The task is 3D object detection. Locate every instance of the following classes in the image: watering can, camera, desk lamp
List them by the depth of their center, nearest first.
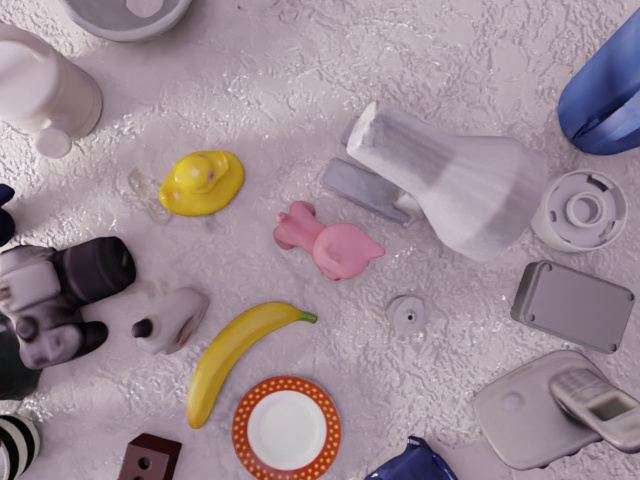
[{"bbox_3d":[0.102,-0.066,0.591,0.203,0.213,0.118,26,88,4],"label":"desk lamp"},{"bbox_3d":[-0.319,-0.170,0.622,0.173,0.194,0.101,37,89,4],"label":"watering can"},{"bbox_3d":[-0.284,0.061,0.654,0.137,0.101,0.143,-21,86,1],"label":"camera"}]

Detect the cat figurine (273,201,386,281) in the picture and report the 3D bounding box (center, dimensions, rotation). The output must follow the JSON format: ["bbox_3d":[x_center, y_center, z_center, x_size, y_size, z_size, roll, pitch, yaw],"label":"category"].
[{"bbox_3d":[0.006,0.002,0.638,0.127,0.118,0.067,30,88,4],"label":"cat figurine"}]

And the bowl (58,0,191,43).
[{"bbox_3d":[-0.223,-0.307,0.687,0.167,0.075,0.167,0,86,2],"label":"bowl"}]

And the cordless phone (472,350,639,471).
[{"bbox_3d":[0.247,0.185,0.584,0.147,0.185,0.094,-29,86,0],"label":"cordless phone"}]

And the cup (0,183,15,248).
[{"bbox_3d":[-0.392,-0.026,0.666,0.118,0.095,0.091,-33,86,0],"label":"cup"}]

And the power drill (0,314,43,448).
[{"bbox_3d":[-0.396,0.131,0.599,0.075,0.208,0.229,-38,86,0],"label":"power drill"}]

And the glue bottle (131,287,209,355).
[{"bbox_3d":[-0.166,0.090,0.611,0.037,0.173,0.078,27,88,4],"label":"glue bottle"}]

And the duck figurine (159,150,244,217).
[{"bbox_3d":[-0.143,-0.071,0.664,0.104,0.086,0.077,-28,86,0],"label":"duck figurine"}]

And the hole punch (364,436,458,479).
[{"bbox_3d":[0.109,0.290,0.630,0.101,0.091,0.108,-36,86,0],"label":"hole punch"}]
